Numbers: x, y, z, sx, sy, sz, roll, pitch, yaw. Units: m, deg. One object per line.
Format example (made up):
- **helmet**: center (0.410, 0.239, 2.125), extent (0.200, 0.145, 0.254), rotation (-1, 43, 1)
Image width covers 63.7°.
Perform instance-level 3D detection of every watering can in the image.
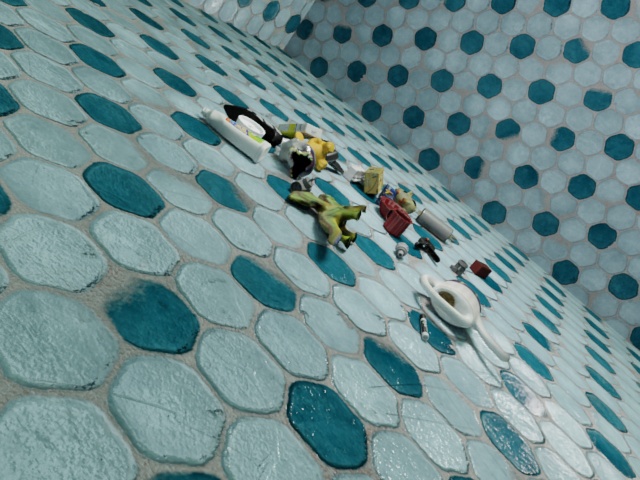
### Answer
- **watering can**: center (0.453, 0.229, 1.603), extent (0.351, 0.103, 0.225), rotation (44, 20, 18)

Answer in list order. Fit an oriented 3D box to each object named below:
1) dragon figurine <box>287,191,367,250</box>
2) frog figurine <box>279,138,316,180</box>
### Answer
- **dragon figurine**: center (0.005, -0.080, 1.588), extent (0.244, 0.121, 0.413), rotation (24, 16, 13)
- **frog figurine**: center (-0.083, -0.300, 1.850), extent (0.135, 0.123, 0.162), rotation (65, -3, -26)
